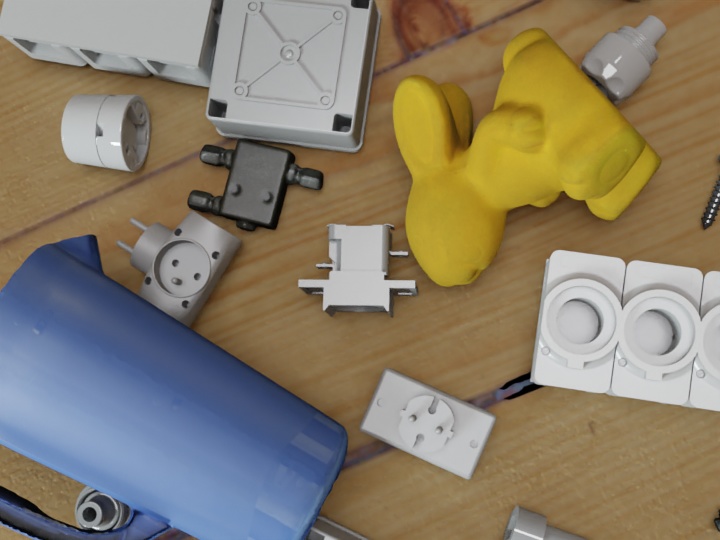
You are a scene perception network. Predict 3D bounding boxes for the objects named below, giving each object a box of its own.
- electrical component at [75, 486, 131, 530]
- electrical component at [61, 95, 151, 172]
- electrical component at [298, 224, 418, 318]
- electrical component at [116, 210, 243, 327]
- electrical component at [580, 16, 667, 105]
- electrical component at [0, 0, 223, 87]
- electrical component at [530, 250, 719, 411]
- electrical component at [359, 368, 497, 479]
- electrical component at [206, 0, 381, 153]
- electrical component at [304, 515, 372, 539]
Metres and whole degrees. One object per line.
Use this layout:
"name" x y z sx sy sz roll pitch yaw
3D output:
"electrical component" -0.177 0.166 0.748 0.048 0.062 0.048 -1 84 6
"electrical component" -0.185 -0.101 0.783 0.047 0.055 0.055 6 84 10
"electrical component" 0.000 0.000 0.759 0.081 0.042 0.063 0 80 5
"electrical component" -0.138 -0.008 0.772 0.079 0.044 0.077 31 88 8
"electrical component" 0.188 -0.151 0.754 0.043 0.043 0.062 44 89 9
"electrical component" -0.174 -0.194 0.787 0.150 0.061 0.089 10 85 7
"electrical component" 0.196 0.043 0.723 0.150 0.061 0.089 8 85 7
"electrical component" 0.045 0.103 0.725 0.083 0.075 0.047 23 86 8
"electrical component" -0.047 -0.147 0.771 0.109 0.056 0.108 8 85 7
"electrical component" -0.007 0.239 0.725 0.109 0.056 0.108 24 87 8
